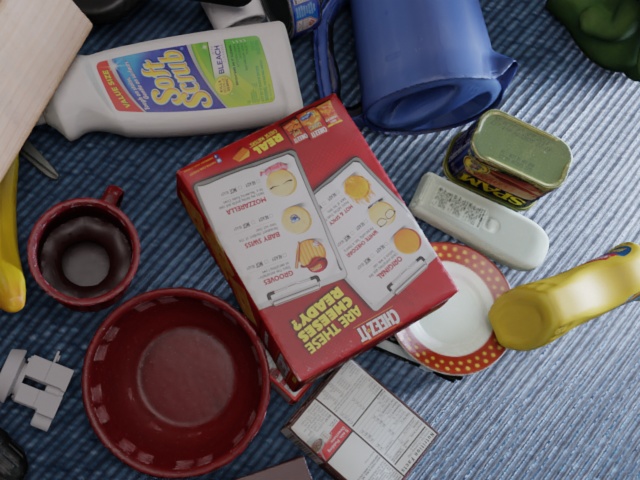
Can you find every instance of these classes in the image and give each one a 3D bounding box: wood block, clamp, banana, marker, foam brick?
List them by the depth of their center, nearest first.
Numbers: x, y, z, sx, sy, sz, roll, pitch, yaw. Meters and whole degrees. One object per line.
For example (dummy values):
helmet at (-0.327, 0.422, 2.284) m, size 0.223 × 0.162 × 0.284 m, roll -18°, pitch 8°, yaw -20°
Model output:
wood block at (-0.294, -0.132, 0.911) m, size 0.091 × 0.090 × 0.206 m, roll 4°, pitch 59°, yaw 36°
banana at (-0.276, -0.013, 0.921) m, size 0.037 × 0.070 × 0.198 m, roll 4°, pitch 56°, yaw -25°
foam brick at (-0.043, 0.224, 0.922) m, size 0.078 × 0.051 × 0.053 m, roll -17°, pitch 80°, yaw -13°
marker at (0.077, 0.103, 0.988) m, size 0.121 × 0.020 × 0.020 m, roll 24°, pitch 74°, yaw -3°
clamp at (-0.169, -0.249, 0.994) m, size 0.210 × 0.036 × 0.164 m, roll -27°, pitch 67°, yaw 0°

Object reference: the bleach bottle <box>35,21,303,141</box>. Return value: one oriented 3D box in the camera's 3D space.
bleach bottle at (-0.148, -0.133, 0.987) m, size 0.250 × 0.068 × 0.102 m, roll -12°, pitch 85°, yaw -8°

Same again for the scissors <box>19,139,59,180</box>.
scissors at (-0.331, -0.117, 0.976) m, size 0.096 × 0.016 × 0.202 m, roll -31°, pitch 83°, yaw -13°

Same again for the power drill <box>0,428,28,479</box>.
power drill at (-0.360, 0.189, 0.871) m, size 0.184 × 0.057 × 0.187 m, roll 44°, pitch 74°, yaw -9°

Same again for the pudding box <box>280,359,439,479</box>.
pudding box at (0.036, 0.172, 0.955) m, size 0.113 × 0.039 × 0.090 m, roll 42°, pitch 73°, yaw 0°

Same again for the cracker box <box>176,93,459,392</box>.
cracker box at (-0.006, 0.001, 0.944) m, size 0.164 × 0.072 × 0.214 m, roll -28°, pitch 78°, yaw -14°

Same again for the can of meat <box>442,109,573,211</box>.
can of meat at (0.178, -0.076, 1.012) m, size 0.102 × 0.084 × 0.057 m, roll 24°, pitch 76°, yaw -5°

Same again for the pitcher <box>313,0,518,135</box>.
pitcher at (0.078, -0.228, 1.020) m, size 0.149 × 0.145 × 0.243 m, roll -3°, pitch 73°, yaw -23°

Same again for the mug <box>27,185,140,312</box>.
mug at (-0.200, 0.007, 0.933) m, size 0.093 × 0.081 × 0.117 m, roll 19°, pitch 75°, yaw -5°

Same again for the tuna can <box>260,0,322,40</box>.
tuna can at (-0.032, -0.236, 1.017) m, size 0.033 × 0.086 × 0.086 m, roll -24°, pitch 81°, yaw -15°

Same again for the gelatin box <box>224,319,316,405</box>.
gelatin box at (-0.033, 0.093, 0.967) m, size 0.089 × 0.030 × 0.073 m, roll 41°, pitch 73°, yaw 3°

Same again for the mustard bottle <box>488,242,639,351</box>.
mustard bottle at (0.254, 0.044, 0.986) m, size 0.191 × 0.096 × 0.058 m, roll -19°, pitch 81°, yaw -28°

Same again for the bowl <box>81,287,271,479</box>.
bowl at (-0.120, 0.120, 0.920) m, size 0.162 × 0.055 × 0.162 m, roll 0°, pitch 89°, yaw 4°
